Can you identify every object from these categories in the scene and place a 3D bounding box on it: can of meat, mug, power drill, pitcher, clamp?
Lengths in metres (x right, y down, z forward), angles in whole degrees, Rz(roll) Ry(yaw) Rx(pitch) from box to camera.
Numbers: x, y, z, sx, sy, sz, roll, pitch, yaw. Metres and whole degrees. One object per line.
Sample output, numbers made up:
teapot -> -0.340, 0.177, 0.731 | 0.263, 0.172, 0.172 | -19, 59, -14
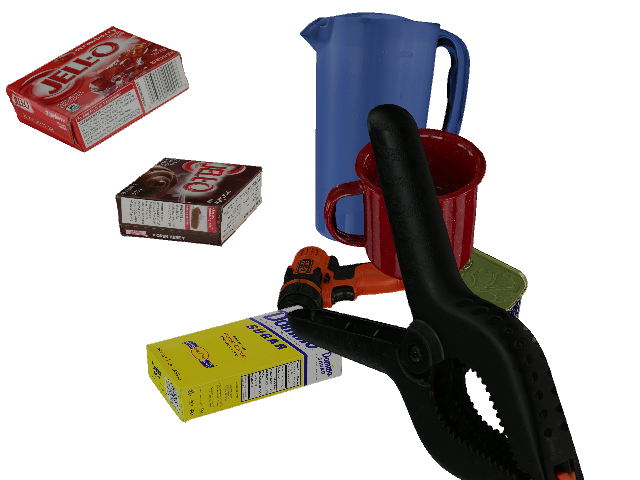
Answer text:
can of meat -> 0.140, 0.057, 1.014 | 0.102, 0.084, 0.057 | 28, 56, 25
mug -> 0.060, -0.022, 0.780 | 0.117, 0.081, 0.093 | -8, 39, -6
power drill -> 0.046, 0.060, 1.227 | 0.188, 0.057, 0.184 | 0, 28, 8
pitcher -> 0.065, -0.122, 1.157 | 0.149, 0.243, 0.144 | 9, 12, 28
clamp -> 0.060, 0.043, 0.535 | 0.036, 0.165, 0.210 | -12, 42, -34

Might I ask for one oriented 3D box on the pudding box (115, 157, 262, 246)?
pudding box -> -0.105, -0.034, 0.879 | 0.090, 0.039, 0.113 | 5, 23, 12

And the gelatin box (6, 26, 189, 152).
gelatin box -> -0.140, -0.097, 0.672 | 0.073, 0.030, 0.089 | 27, 52, 39

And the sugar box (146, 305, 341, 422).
sugar box -> -0.076, 0.120, 1.073 | 0.176, 0.048, 0.093 | -16, 32, -24
